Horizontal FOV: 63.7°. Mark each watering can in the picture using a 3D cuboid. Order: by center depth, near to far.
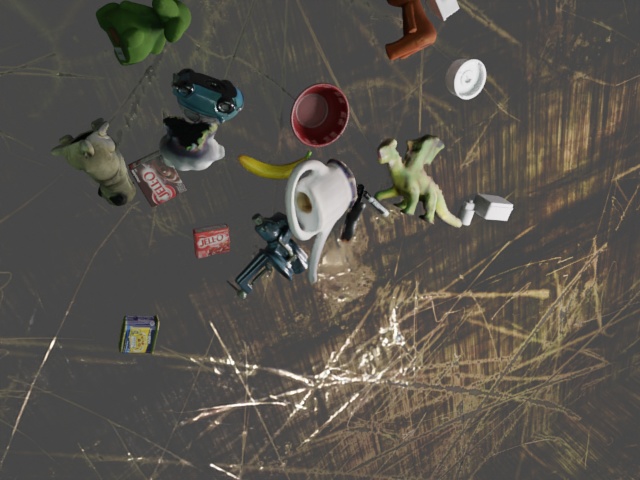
[{"bbox_3d":[0.004,-0.069,1.366,0.105,0.340,0.228,21,46,38],"label":"watering can"}]

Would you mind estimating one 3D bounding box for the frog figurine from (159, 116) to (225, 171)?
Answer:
[{"bbox_3d":[-0.285,-0.193,1.161,0.138,0.125,0.156,-12,-25,-12],"label":"frog figurine"}]

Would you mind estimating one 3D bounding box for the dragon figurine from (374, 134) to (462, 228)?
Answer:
[{"bbox_3d":[0.307,-0.186,1.509,0.408,0.241,0.123,13,10,-34],"label":"dragon figurine"}]
